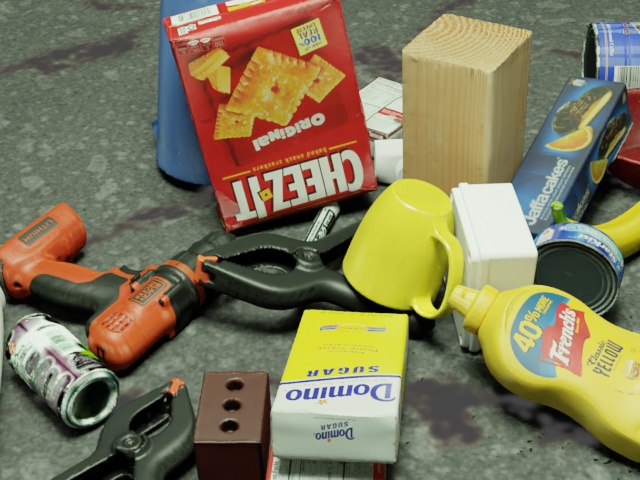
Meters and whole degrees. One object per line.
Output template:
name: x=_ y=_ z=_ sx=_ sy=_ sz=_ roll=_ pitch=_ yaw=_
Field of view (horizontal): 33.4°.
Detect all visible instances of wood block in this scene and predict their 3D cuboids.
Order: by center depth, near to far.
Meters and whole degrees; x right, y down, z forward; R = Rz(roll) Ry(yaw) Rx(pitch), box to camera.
wood block: x=0.135 y=-0.094 z=1.003 sx=0.091 sy=0.206 sz=0.090 roll=19 pitch=42 yaw=27

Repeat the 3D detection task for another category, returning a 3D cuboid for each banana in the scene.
banana: x=0.281 y=-0.013 z=0.998 sx=0.197 sy=0.070 sz=0.037 roll=-13 pitch=34 yaw=-39

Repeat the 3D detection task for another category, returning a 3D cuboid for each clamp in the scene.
clamp: x=-0.135 y=0.172 z=0.808 sx=0.120 sy=0.039 sz=0.171 roll=18 pitch=42 yaw=24
clamp: x=-0.006 y=0.034 z=0.958 sx=0.209 sy=0.036 sz=0.165 roll=-3 pitch=36 yaw=-23

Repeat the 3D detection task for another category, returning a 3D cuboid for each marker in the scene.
marker: x=-0.007 y=0.001 z=1.043 sx=0.020 sy=0.020 sz=0.121 roll=9 pitch=38 yaw=16

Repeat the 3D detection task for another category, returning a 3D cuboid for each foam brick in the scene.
foam brick: x=-0.066 y=0.146 z=0.828 sx=0.053 sy=0.051 sz=0.078 roll=-1 pitch=37 yaw=2

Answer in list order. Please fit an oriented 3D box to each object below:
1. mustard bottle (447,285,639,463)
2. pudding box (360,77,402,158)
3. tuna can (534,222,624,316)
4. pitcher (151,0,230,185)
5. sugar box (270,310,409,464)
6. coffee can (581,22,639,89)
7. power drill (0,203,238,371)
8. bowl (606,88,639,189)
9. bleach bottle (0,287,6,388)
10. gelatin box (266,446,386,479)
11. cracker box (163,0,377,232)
mustard bottle: x=0.188 y=0.088 z=0.840 sx=0.192 sy=0.058 sz=0.096 roll=28 pitch=58 yaw=15
pudding box: x=0.072 y=-0.138 z=1.208 sx=0.090 sy=0.039 sz=0.113 roll=22 pitch=42 yaw=31
tuna can: x=0.222 y=0.027 z=0.935 sx=0.086 sy=0.086 sz=0.033 roll=12 pitch=37 yaw=19
pitcher: x=-0.099 y=-0.185 z=1.114 sx=0.149 sy=0.243 sz=0.145 roll=-5 pitch=34 yaw=-13
sugar box: x=0.020 y=0.109 z=0.837 sx=0.093 sy=0.048 sz=0.176 roll=1 pitch=18 yaw=6
coffee can: x=0.375 y=-0.196 z=1.208 sx=0.140 sy=0.103 sz=0.102 roll=0 pitch=37 yaw=5
power drill: x=-0.191 y=0.027 z=0.991 sx=0.188 sy=0.057 sz=0.184 roll=20 pitch=43 yaw=28
bowl: x=0.353 y=-0.098 z=1.117 sx=0.162 sy=0.055 sz=0.162 roll=-2 pitch=37 yaw=1
bleach bottle: x=-0.321 y=0.097 z=0.906 sx=0.102 sy=0.068 sz=0.251 roll=-15 pitch=34 yaw=-4
gelatin box: x=0.005 y=0.175 z=0.802 sx=0.089 sy=0.030 sz=0.073 roll=1 pitch=38 yaw=5
cracker box: x=-0.044 y=-0.129 z=1.038 sx=0.164 sy=0.213 sz=0.072 roll=-16 pitch=31 yaw=-4
